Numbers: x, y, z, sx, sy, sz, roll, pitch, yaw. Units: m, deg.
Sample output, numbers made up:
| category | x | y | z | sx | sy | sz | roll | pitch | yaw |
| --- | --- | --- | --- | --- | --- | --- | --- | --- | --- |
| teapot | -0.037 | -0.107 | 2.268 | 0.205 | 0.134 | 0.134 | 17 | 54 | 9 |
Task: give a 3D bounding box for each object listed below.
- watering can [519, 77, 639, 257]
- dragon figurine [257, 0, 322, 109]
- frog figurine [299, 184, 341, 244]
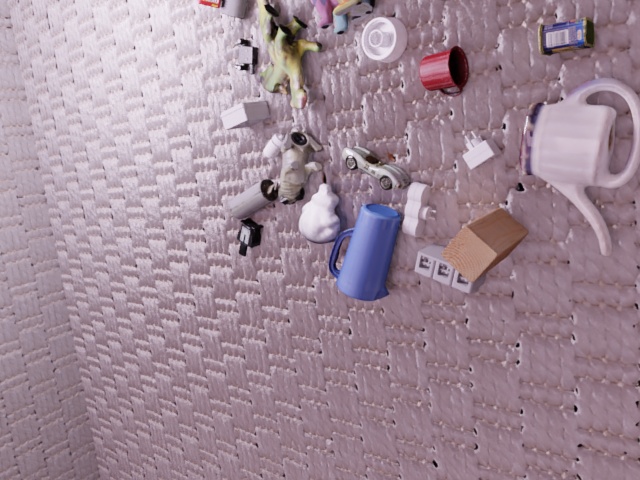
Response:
| category | x | y | z | sx | sy | sz | roll | pitch | yaw |
| --- | --- | --- | --- | --- | --- | --- | --- | --- | --- |
| watering can | 0.513 | -0.149 | 1.037 | 0.225 | 0.105 | 0.343 | 15 | 110 | 37 |
| dragon figurine | -0.132 | -0.535 | 1.480 | 0.416 | 0.123 | 0.237 | 57 | 138 | 24 |
| frog figurine | 0.004 | -0.074 | 1.463 | 0.139 | 0.123 | 0.156 | 44 | 139 | 46 |
